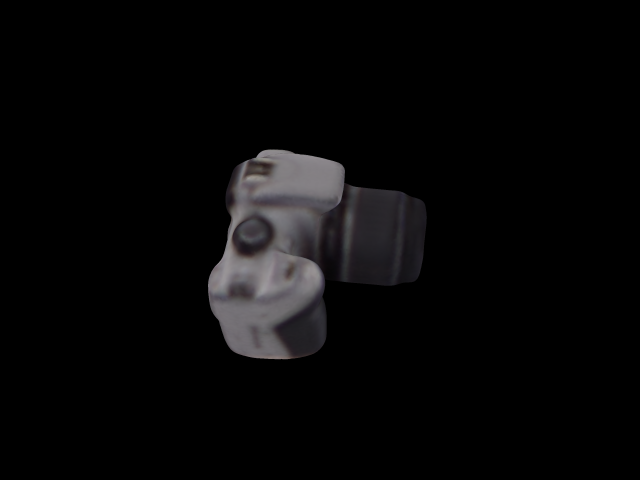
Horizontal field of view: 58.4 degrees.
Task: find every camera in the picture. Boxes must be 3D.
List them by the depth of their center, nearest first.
[{"bbox_3d":[0.004,0.001,0.400,0.136,0.101,0.143,5,53,4],"label":"camera"}]
